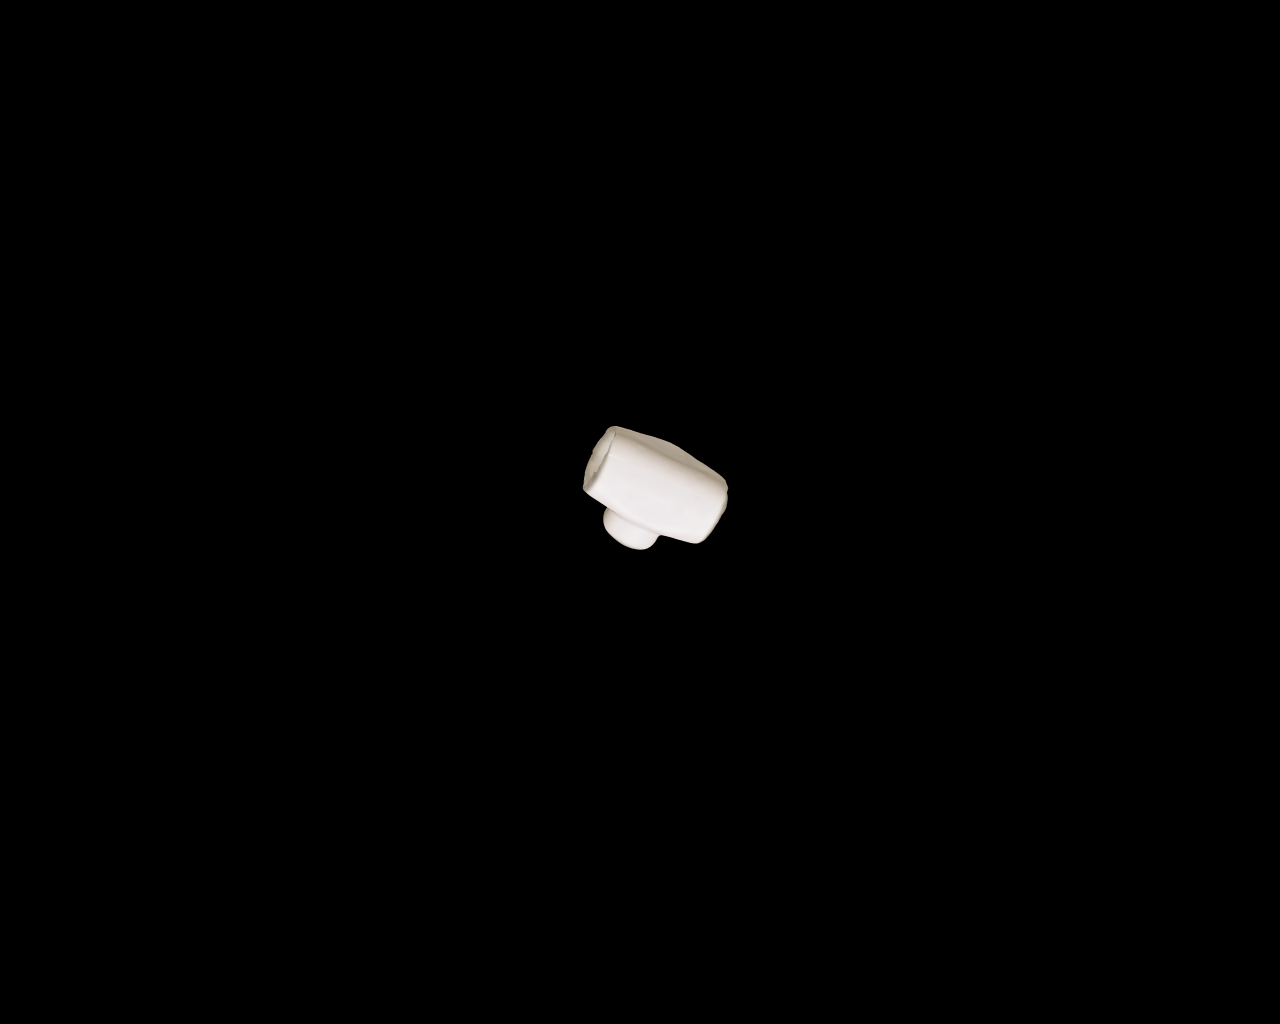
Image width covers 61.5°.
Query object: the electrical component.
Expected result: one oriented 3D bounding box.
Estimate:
[{"bbox_3d":[0.001,-0.003,0.650,0.077,0.079,0.044,25,27,-14],"label":"electrical component"}]
